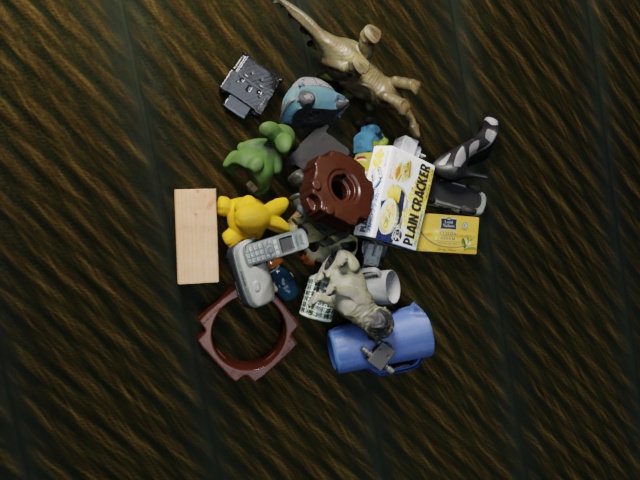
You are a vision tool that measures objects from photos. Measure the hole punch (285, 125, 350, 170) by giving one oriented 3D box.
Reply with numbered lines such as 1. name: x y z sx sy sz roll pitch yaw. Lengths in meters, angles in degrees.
1. hole punch: 0.003 -0.187 1.279 0.116 0.092 0.142 41 85 16

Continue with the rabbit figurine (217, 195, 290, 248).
1. rabbit figurine: -0.148 -0.042 1.195 0.162 0.173 0.121 -1 89 -9

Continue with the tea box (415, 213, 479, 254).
1. tea box: 0.309 -0.016 1.359 0.170 0.068 0.098 2 93 -13

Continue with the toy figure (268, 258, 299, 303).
1. toy figure: -0.105 0.074 1.267 0.058 0.064 0.154 -28 97 20

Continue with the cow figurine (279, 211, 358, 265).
1. cow figurine: -0.003 -0.004 1.277 0.195 0.085 0.127 16 95 -11

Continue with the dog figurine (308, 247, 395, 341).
1. dog figurine: 0.091 0.119 1.216 0.190 0.121 0.172 30 64 -18

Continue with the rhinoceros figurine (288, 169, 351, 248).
1. rhinoceros figurine: -0.003 -0.072 1.198 0.190 0.073 0.112 48 63 -9

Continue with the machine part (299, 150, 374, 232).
1. machine part: 0.040 -0.107 1.165 0.179 0.056 0.179 13 66 -32

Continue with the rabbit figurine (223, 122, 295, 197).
1. rabbit figurine: -0.122 -0.209 1.219 0.121 0.159 0.170 40 68 -3

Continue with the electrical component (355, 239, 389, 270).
1. electrical component: 0.127 0.019 1.327 0.075 0.048 0.119 9 90 -15

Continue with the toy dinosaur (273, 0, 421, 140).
1. toy dinosaur: 0.068 -0.394 1.212 0.471 0.199 0.105 43 74 -22

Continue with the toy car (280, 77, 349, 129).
1. toy car: -0.018 -0.328 1.252 0.162 0.109 0.103 -7 71 -23

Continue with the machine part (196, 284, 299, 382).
1. machine part: -0.167 0.207 1.246 0.201 0.087 0.201 -41 100 -7

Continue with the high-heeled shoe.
1. high-heeled shoe: 0.366 -0.242 1.357 0.145 0.086 0.249 14 59 6

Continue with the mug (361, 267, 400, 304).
1. mug: 0.124 0.110 1.292 0.109 0.107 0.081 50 43 -37

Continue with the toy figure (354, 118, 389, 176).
1. toy figure: 0.125 -0.200 1.301 0.089 0.082 0.180 1 89 -16

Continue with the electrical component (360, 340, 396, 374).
1. electrical component: 0.141 0.262 1.230 0.094 0.021 0.063 39 87 -4

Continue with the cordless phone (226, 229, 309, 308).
1. cordless phone: -0.103 0.057 1.172 0.184 0.089 0.146 -18 94 -16

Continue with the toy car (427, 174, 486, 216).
1. toy car: 0.327 -0.114 1.365 0.202 0.056 0.073 15 83 -11

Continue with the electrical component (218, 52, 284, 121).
1. electrical component: -0.165 -0.344 1.237 0.115 0.058 0.134 31 85 -11
